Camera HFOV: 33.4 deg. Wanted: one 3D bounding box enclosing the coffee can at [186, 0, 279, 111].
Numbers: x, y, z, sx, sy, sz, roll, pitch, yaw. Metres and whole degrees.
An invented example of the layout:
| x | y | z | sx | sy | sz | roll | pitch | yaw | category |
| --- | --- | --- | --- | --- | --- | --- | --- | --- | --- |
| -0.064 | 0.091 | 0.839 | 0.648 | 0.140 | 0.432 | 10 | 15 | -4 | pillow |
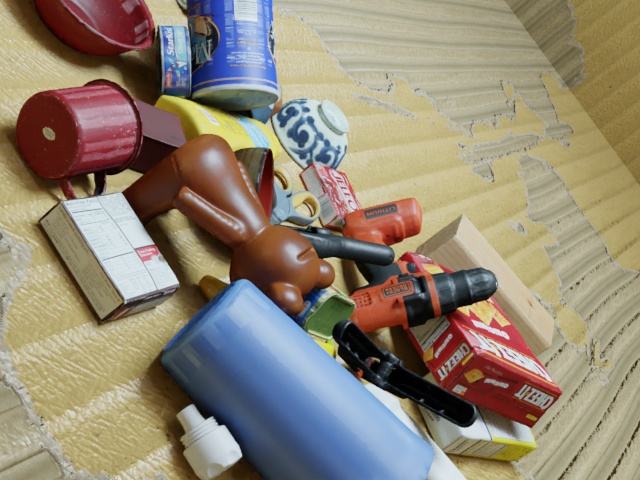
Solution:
| x | y | z | sx | sy | sz | roll | pitch | yaw | category |
| --- | --- | --- | --- | --- | --- | --- | --- | --- | --- |
| -0.103 | -0.230 | 1.241 | 0.102 | 0.103 | 0.140 | 5 | 79 | -56 | coffee can |

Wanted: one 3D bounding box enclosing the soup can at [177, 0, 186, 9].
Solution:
| x | y | z | sx | sy | sz | roll | pitch | yaw | category |
| --- | --- | --- | --- | --- | --- | --- | --- | --- | --- |
| -0.139 | -0.333 | 1.447 | 0.102 | 0.069 | 0.068 | 6 | 51 | -55 | soup can |

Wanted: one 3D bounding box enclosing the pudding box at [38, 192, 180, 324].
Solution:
| x | y | z | sx | sy | sz | roll | pitch | yaw | category |
| --- | --- | --- | --- | --- | --- | --- | --- | --- | --- |
| -0.189 | 0.013 | 0.964 | 0.113 | 0.039 | 0.089 | 55 | 27 | 10 | pudding box |

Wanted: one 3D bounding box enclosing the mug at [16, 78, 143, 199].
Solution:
| x | y | z | sx | sy | sz | roll | pitch | yaw | category |
| --- | --- | --- | --- | --- | --- | --- | --- | --- | --- |
| -0.225 | -0.089 | 0.993 | 0.081 | 0.093 | 0.117 | -21 | 111 | -58 | mug |

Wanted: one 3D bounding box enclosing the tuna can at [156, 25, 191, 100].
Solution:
| x | y | z | sx | sy | sz | roll | pitch | yaw | category |
| --- | --- | --- | --- | --- | --- | --- | --- | --- | --- |
| -0.167 | -0.201 | 1.213 | 0.033 | 0.086 | 0.086 | -2 | 48 | -12 | tuna can |

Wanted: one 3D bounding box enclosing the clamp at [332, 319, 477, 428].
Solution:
| x | y | z | sx | sy | sz | roll | pitch | yaw | category |
| --- | --- | --- | --- | --- | --- | --- | --- | --- | --- |
| 0.075 | 0.140 | 1.103 | 0.164 | 0.036 | 0.210 | 35 | -9 | 1 | clamp |

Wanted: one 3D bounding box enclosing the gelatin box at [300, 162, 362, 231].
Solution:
| x | y | z | sx | sy | sz | roll | pitch | yaw | category |
| --- | --- | --- | --- | --- | --- | --- | --- | --- | --- |
| 0.020 | -0.055 | 1.397 | 0.073 | 0.030 | 0.089 | 15 | 45 | -52 | gelatin box |

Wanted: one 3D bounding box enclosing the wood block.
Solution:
| x | y | z | sx | sy | sz | roll | pitch | yaw | category |
| --- | --- | --- | --- | --- | --- | --- | --- | --- | --- |
| 0.229 | 0.078 | 1.503 | 0.206 | 0.090 | 0.090 | 49 | 25 | -7 | wood block |

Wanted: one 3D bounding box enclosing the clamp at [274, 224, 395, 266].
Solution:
| x | y | z | sx | sy | sz | roll | pitch | yaw | category |
| --- | --- | --- | --- | --- | --- | --- | --- | --- | --- |
| -0.008 | 0.002 | 1.230 | 0.171 | 0.120 | 0.039 | 11 | 88 | -45 | clamp |

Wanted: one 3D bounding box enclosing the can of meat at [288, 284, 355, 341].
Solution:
| x | y | z | sx | sy | sz | roll | pitch | yaw | category |
| --- | --- | --- | --- | --- | --- | --- | --- | --- | --- |
| -0.018 | 0.057 | 1.117 | 0.084 | 0.057 | 0.102 | 39 | 3 | 24 | can of meat |

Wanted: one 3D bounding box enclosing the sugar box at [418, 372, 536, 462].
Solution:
| x | y | z | sx | sy | sz | roll | pitch | yaw | category |
| --- | --- | --- | --- | --- | --- | --- | --- | --- | --- |
| 0.191 | 0.219 | 1.313 | 0.175 | 0.048 | 0.093 | 17 | 40 | -45 | sugar box |

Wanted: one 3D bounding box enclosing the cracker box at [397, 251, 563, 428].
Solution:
| x | y | z | sx | sy | sz | roll | pitch | yaw | category |
| --- | --- | --- | --- | --- | --- | --- | --- | --- | --- |
| 0.185 | 0.120 | 1.331 | 0.164 | 0.072 | 0.214 | 26 | 21 | -34 | cracker box |

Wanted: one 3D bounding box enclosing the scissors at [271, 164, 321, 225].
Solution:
| x | y | z | sx | sy | sz | roll | pitch | yaw | category |
| --- | --- | --- | --- | --- | --- | --- | --- | --- | --- |
| -0.059 | -0.045 | 1.273 | 0.096 | 0.016 | 0.201 | 55 | 26 | 9 | scissors |

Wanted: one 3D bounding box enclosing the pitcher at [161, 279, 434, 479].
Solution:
| x | y | z | sx | sy | sz | roll | pitch | yaw | category |
| --- | --- | --- | --- | --- | --- | --- | --- | --- | --- |
| -0.026 | 0.154 | 0.970 | 0.243 | 0.149 | 0.144 | 46 | 42 | -5 | pitcher |

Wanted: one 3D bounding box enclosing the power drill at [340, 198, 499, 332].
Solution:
| x | y | z | sx | sy | sz | roll | pitch | yaw | category |
| --- | --- | --- | --- | --- | --- | --- | --- | --- | --- |
| 0.107 | 0.026 | 1.296 | 0.187 | 0.184 | 0.057 | -103 | -179 | -52 | power drill |

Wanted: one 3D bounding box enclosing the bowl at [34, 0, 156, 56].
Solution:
| x | y | z | sx | sy | sz | roll | pitch | yaw | category |
| --- | --- | --- | --- | --- | --- | --- | --- | --- | --- |
| -0.259 | -0.256 | 1.169 | 0.162 | 0.055 | 0.162 | 38 | 29 | -27 | bowl |

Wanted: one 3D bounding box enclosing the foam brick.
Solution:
| x | y | z | sx | sy | sz | roll | pitch | yaw | category |
| --- | --- | --- | --- | --- | --- | --- | --- | --- | --- |
| -0.185 | -0.106 | 1.107 | 0.078 | 0.051 | 0.053 | 19 | 42 | -47 | foam brick |

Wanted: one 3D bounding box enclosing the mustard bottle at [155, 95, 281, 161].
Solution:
| x | y | z | sx | sy | sz | roll | pitch | yaw | category |
| --- | --- | --- | --- | --- | --- | --- | --- | --- | --- |
| -0.105 | -0.115 | 1.234 | 0.096 | 0.058 | 0.191 | 44 | 20 | 27 | mustard bottle |

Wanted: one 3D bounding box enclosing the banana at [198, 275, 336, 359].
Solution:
| x | y | z | sx | sy | sz | roll | pitch | yaw | category |
| --- | --- | --- | --- | --- | --- | --- | --- | --- | --- |
| -0.044 | 0.097 | 1.101 | 0.197 | 0.037 | 0.070 | 34 | 3 | -38 | banana |

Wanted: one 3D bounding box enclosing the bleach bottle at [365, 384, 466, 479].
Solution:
| x | y | z | sx | sy | sz | roll | pitch | yaw | category |
| --- | --- | --- | --- | --- | --- | --- | --- | --- | --- |
| 0.086 | 0.243 | 1.074 | 0.251 | 0.103 | 0.067 | 50 | 31 | 15 | bleach bottle |
